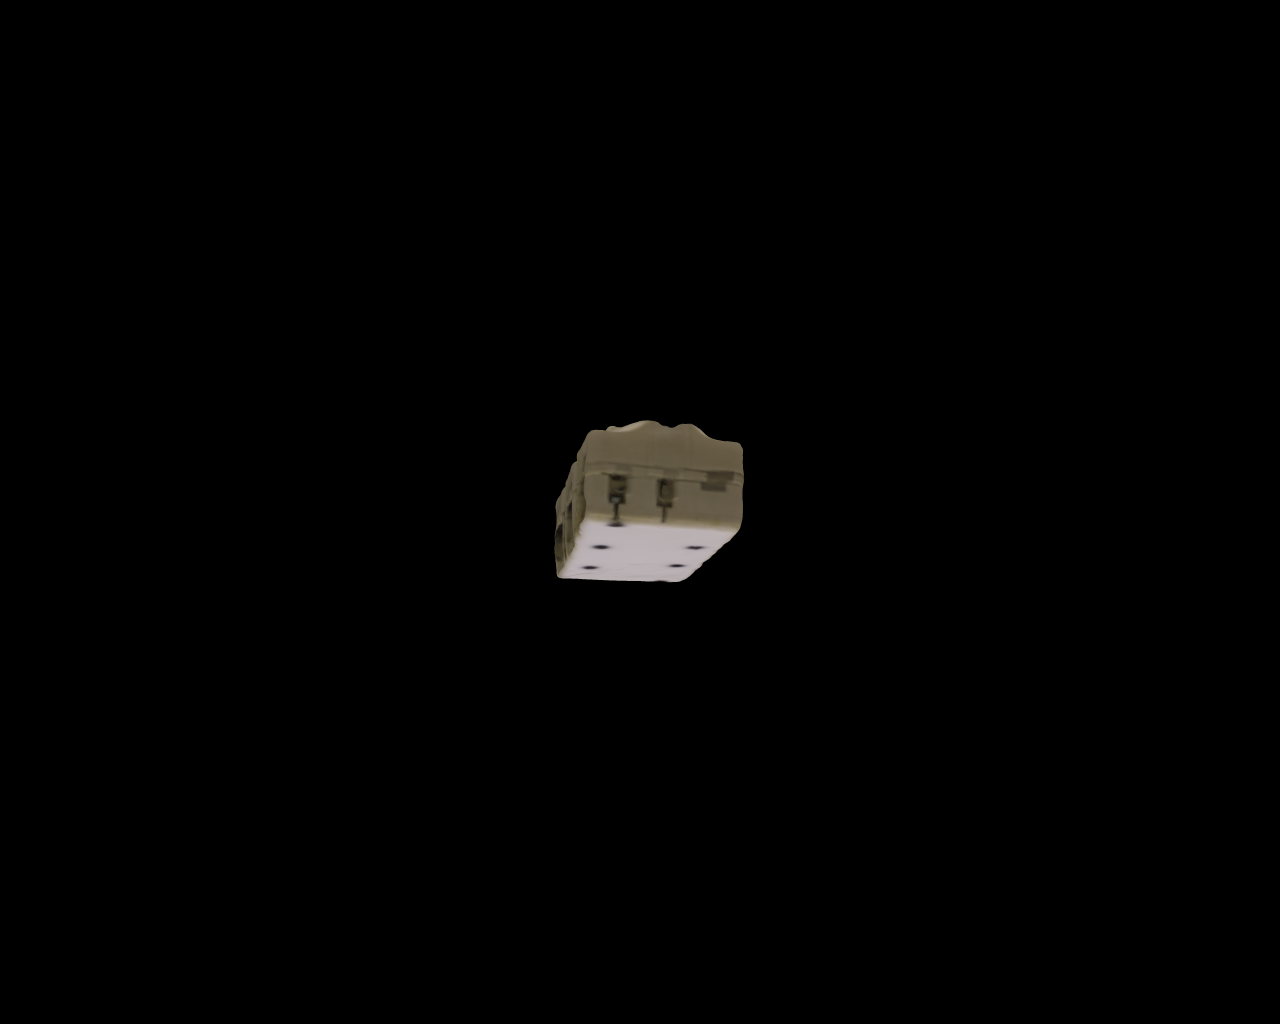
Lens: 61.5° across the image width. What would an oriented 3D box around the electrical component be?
[{"bbox_3d":[0.001,-0.003,0.650,0.089,0.062,0.150,3,-16,-11],"label":"electrical component"}]
